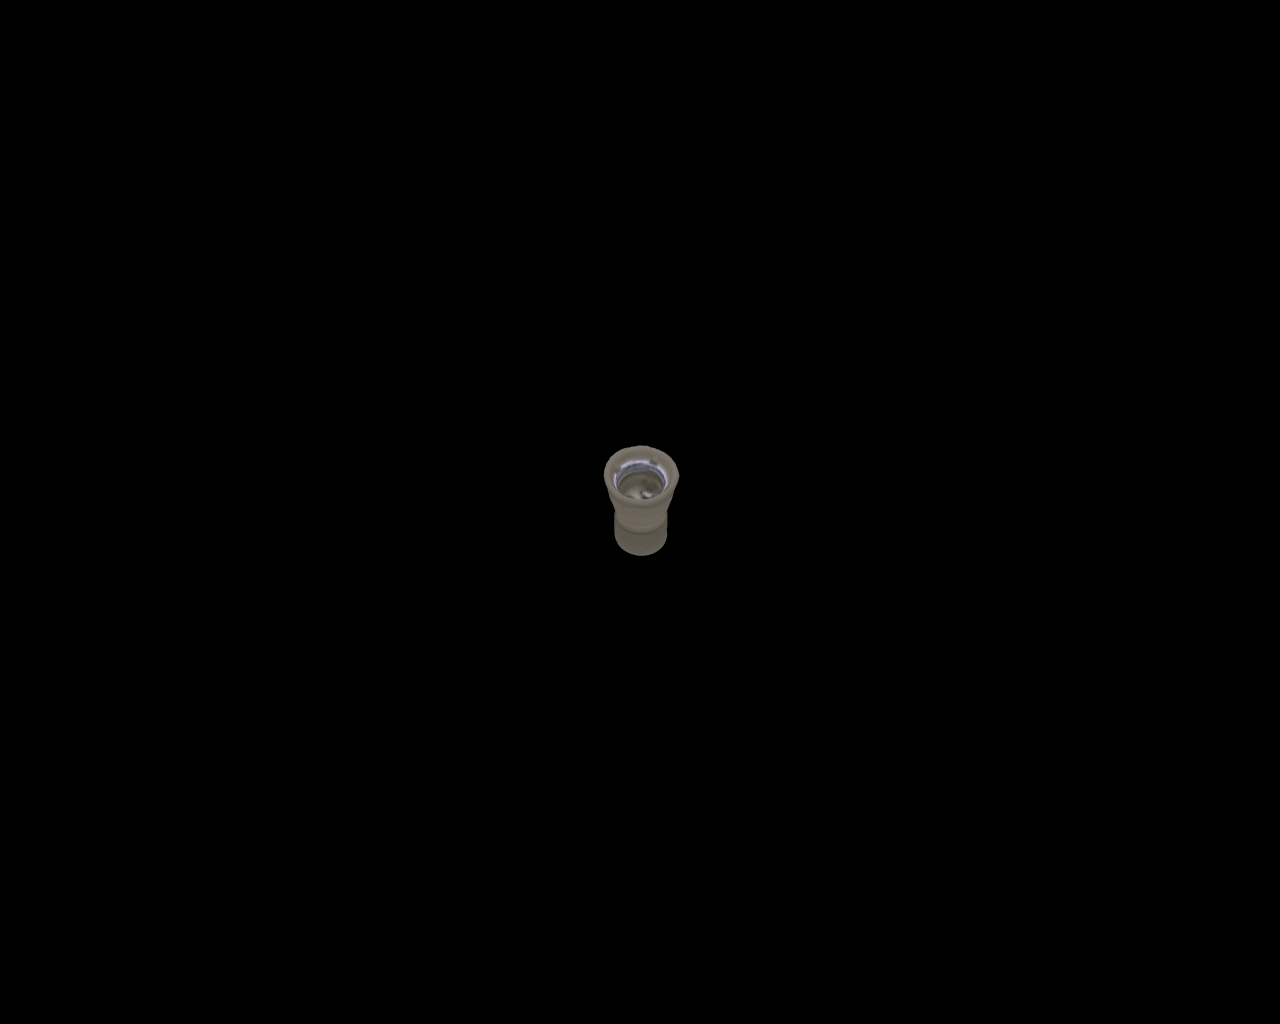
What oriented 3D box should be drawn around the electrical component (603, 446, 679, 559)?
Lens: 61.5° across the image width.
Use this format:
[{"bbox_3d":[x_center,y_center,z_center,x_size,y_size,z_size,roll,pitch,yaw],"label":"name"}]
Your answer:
[{"bbox_3d":[0.001,-0.003,0.650,0.044,0.044,0.065,0,-40,0],"label":"electrical component"}]
